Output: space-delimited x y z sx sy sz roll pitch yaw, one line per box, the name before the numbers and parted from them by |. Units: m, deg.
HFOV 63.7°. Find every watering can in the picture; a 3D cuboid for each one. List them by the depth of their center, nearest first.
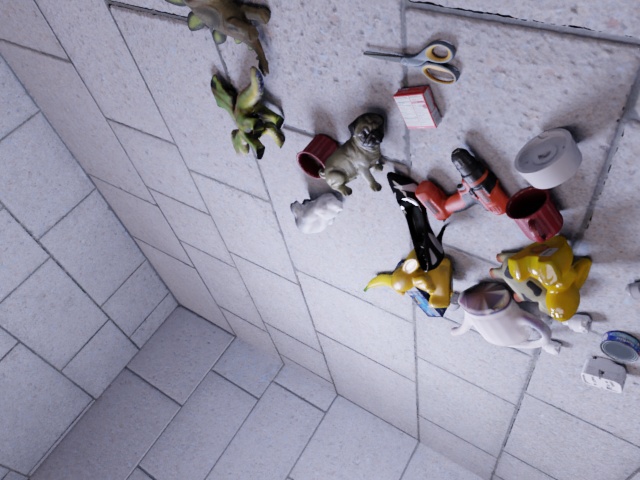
watering can | 0.459 0.220 1.433 0.346 0.106 0.221 -6 129 53

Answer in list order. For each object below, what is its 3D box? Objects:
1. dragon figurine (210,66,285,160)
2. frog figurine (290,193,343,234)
dragon figurine | -0.215 -0.351 1.370 0.245 0.124 0.401 37 155 21
frog figurine | 0.005 -0.076 1.518 0.159 0.123 0.136 3 171 35
